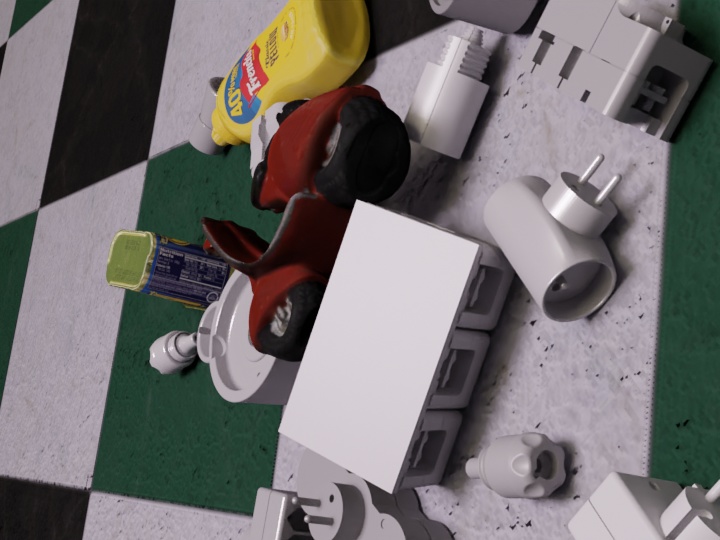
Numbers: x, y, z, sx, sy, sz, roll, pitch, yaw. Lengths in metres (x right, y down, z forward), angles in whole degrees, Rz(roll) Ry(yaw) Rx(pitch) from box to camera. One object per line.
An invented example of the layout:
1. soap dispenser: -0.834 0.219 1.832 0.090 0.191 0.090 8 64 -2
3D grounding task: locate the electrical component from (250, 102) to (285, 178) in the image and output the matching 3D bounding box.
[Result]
1. electrical component: -0.055 -0.090 0.841 0.078 0.058 0.057 -29 52 48

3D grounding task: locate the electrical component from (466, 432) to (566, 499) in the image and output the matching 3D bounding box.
1. electrical component: 0.080 0.106 0.581 0.061 0.035 0.035 -18 62 55

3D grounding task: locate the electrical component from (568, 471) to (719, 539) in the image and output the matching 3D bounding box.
1. electrical component: 0.146 0.119 0.467 0.075 0.047 0.083 -58 37 24

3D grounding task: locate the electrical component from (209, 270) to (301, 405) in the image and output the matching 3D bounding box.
1. electrical component: -0.058 0.047 0.785 0.108 0.060 0.108 -27 55 49

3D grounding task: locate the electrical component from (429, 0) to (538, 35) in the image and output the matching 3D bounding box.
1. electrical component: 0.073 -0.204 0.662 0.108 0.060 0.108 -173 90 -77

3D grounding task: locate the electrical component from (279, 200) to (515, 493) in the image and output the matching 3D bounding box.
1. electrical component: 0.025 0.045 0.648 0.089 0.062 0.150 23 97 33

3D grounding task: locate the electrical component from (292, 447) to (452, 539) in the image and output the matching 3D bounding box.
1. electrical component: -0.007 0.150 0.656 0.138 0.074 0.052 43 113 54

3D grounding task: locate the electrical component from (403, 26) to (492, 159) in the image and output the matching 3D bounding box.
1. electrical component: 0.060 -0.117 0.694 0.043 0.043 0.081 36 107 55

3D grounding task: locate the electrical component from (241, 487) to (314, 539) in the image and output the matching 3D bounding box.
1. electrical component: -0.058 0.193 0.739 0.076 0.047 0.083 -3 74 56

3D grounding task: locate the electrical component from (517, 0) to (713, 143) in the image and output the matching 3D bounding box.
1. electrical component: 0.136 -0.114 0.574 0.055 0.050 0.089 -64 34 16

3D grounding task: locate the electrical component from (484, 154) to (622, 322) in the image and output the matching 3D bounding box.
1. electrical component: 0.112 -0.026 0.580 0.079 0.043 0.077 -56 38 26

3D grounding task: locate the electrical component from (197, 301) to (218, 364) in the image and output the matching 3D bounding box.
1. electrical component: -0.097 0.053 0.854 0.055 0.047 0.055 -27 55 48

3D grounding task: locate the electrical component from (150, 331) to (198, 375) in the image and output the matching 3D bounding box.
1. electrical component: -0.159 0.070 0.951 0.061 0.035 0.035 -29 54 45

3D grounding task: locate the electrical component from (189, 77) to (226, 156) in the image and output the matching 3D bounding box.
1. electrical component: -0.131 -0.139 0.989 0.065 0.044 0.044 -58 36 31
